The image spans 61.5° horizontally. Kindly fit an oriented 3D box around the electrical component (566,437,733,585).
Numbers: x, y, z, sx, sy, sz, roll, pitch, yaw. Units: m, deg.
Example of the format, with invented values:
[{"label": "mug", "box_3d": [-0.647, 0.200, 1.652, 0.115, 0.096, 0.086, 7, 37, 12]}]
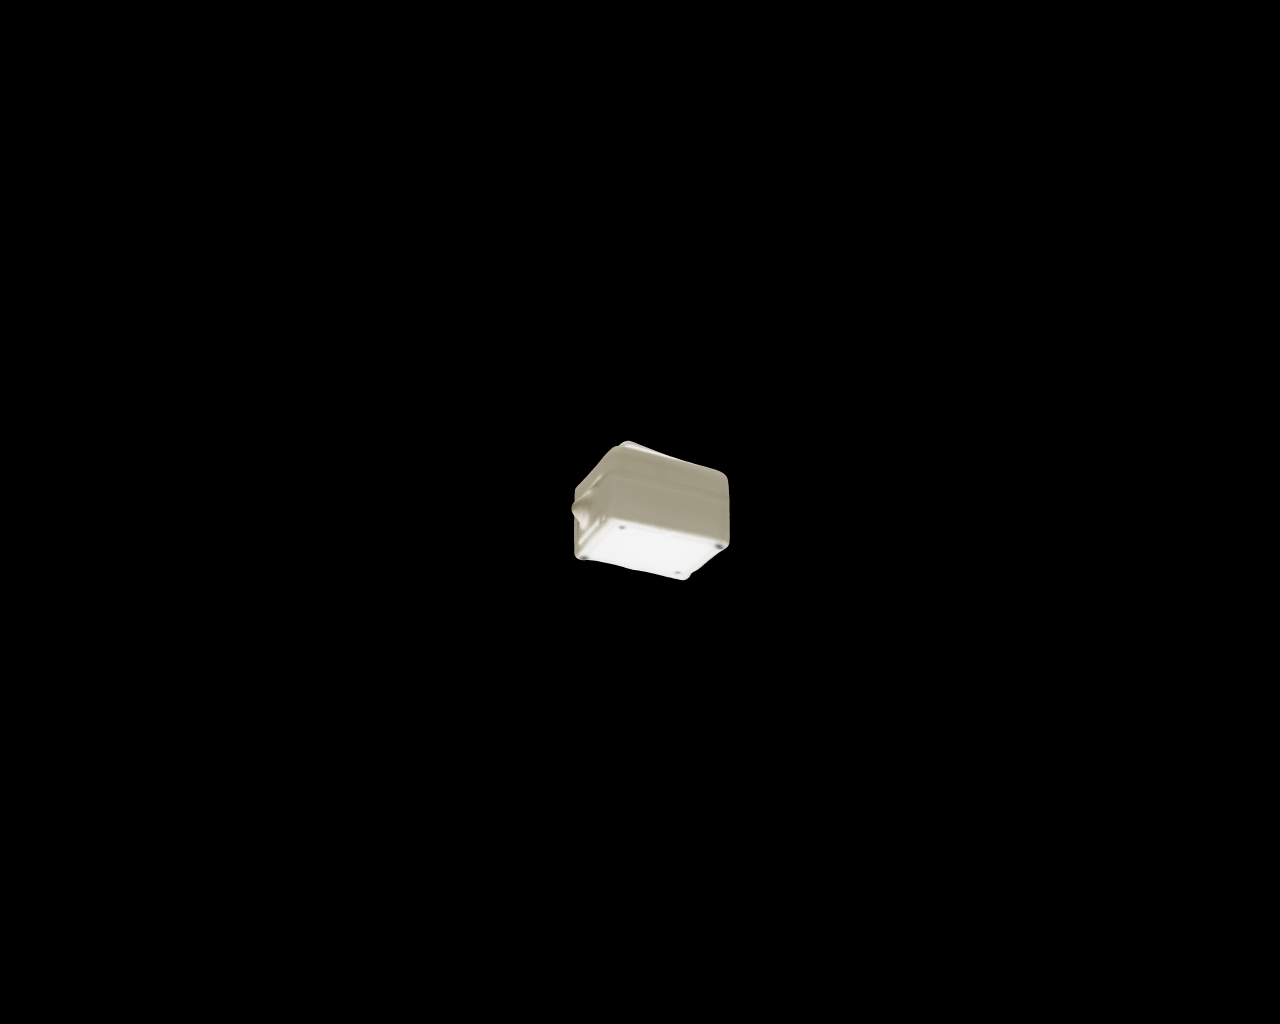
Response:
[{"label": "electrical component", "box_3d": [0.001, -0.003, 0.650, 0.096, 0.061, 0.061, 13, -32, -22]}]
